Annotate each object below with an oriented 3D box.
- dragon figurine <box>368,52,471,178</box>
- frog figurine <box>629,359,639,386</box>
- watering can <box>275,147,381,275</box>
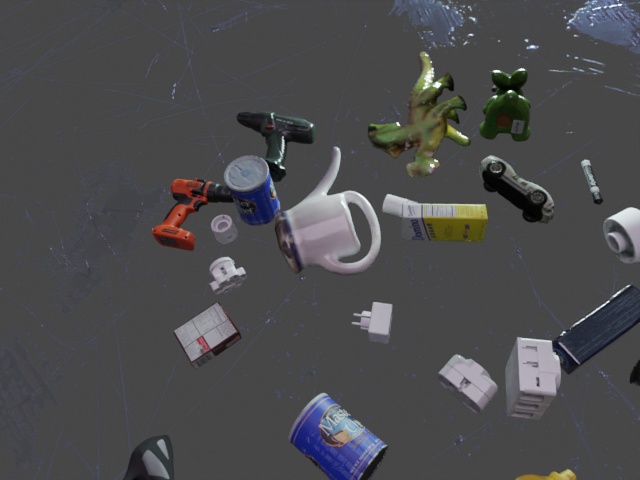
[{"bbox_3d":[0.235,-0.315,1.319,0.242,0.119,0.420,-20,53,4],"label":"dragon figurine"},{"bbox_3d":[0.634,0.235,0.863,0.160,0.123,0.137,18,93,10],"label":"frog figurine"},{"bbox_3d":[0.004,-0.059,1.166,0.224,0.101,0.355,-17,55,-2],"label":"watering can"}]
